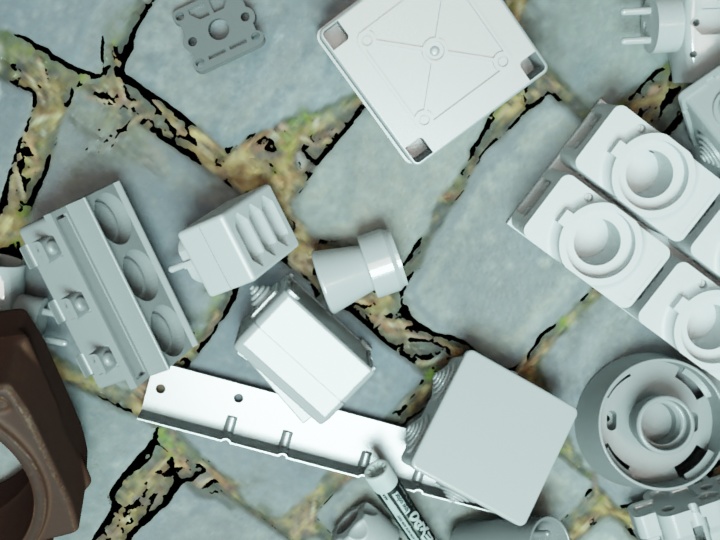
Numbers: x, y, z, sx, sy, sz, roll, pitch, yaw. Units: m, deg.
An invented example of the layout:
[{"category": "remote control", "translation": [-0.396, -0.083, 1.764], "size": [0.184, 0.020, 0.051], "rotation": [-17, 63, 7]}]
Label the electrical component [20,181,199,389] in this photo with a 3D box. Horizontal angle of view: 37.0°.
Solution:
[{"category": "electrical component", "translation": [-0.167, 0.012, 0.710], "size": [0.063, 0.078, 0.121], "rotation": [-19, 102, 24]}]

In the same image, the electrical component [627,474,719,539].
[{"category": "electrical component", "translation": [0.237, 0.185, 0.763], "size": [0.078, 0.058, 0.057], "rotation": [-19, 98, 2]}]

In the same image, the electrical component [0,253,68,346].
[{"category": "electrical component", "translation": [-0.234, 0.033, 0.722], "size": [0.079, 0.044, 0.077], "rotation": [11, 100, -4]}]

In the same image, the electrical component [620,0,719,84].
[{"category": "electrical component", "translation": [0.210, -0.161, 0.704], "size": [0.079, 0.043, 0.077], "rotation": [-3, 101, -3]}]

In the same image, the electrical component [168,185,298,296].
[{"category": "electrical component", "translation": [-0.094, -0.015, 0.712], "size": [0.077, 0.066, 0.047], "rotation": [-20, 102, 31]}]

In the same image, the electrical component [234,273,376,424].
[{"category": "electrical component", "translation": [-0.044, 0.050, 0.724], "size": [0.096, 0.061, 0.061], "rotation": [43, 96, -9]}]

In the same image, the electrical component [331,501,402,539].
[{"category": "electrical component", "translation": [0.013, 0.198, 0.763], "size": [0.043, 0.043, 0.062], "rotation": [-45, 100, 6]}]

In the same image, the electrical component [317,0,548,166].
[{"category": "electrical component", "translation": [0.046, -0.141, 0.695], "size": [0.109, 0.056, 0.108], "rotation": [-36, 100, 4]}]

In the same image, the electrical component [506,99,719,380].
[{"category": "electrical component", "translation": [0.208, -0.016, 0.723], "size": [0.186, 0.060, 0.105], "rotation": [35, 97, -8]}]

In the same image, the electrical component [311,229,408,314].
[{"category": "electrical component", "translation": [0.000, 0.000, 0.725], "size": [0.055, 0.045, 0.045], "rotation": [-19, 101, 1]}]

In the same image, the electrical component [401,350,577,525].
[{"category": "electrical component", "translation": [0.086, 0.114, 0.736], "size": [0.100, 0.048, 0.099], "rotation": [29, 79, -7]}]

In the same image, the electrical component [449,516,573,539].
[{"category": "electrical component", "translation": [0.117, 0.196, 0.757], "size": [0.079, 0.077, 0.044], "rotation": [4, 75, -41]}]

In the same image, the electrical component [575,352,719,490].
[{"category": "electrical component", "translation": [0.205, 0.107, 0.756], "size": [0.099, 0.064, 0.099], "rotation": [0, 87, -3]}]

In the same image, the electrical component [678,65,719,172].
[{"category": "electrical component", "translation": [0.258, -0.104, 0.684], "size": [0.100, 0.100, 0.048], "rotation": [-35, 66, 11]}]
